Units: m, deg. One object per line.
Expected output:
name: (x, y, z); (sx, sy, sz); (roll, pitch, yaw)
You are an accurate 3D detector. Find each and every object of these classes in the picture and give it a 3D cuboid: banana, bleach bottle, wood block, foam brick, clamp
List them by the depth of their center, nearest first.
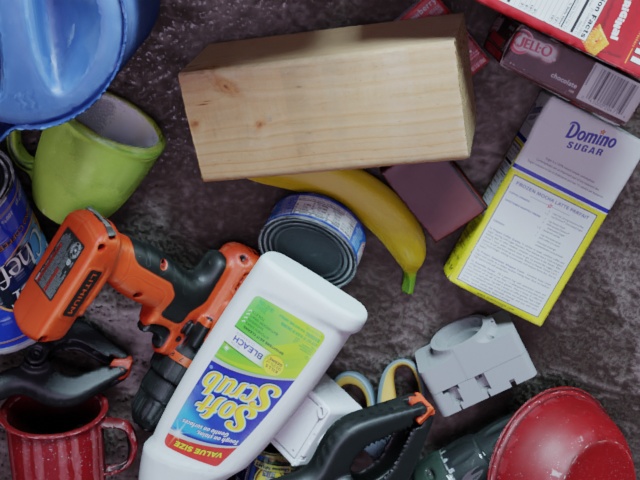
wood block: (0.010, -0.108, 0.815); (0.206, 0.090, 0.090); (-4, 115, 14)
bleach bottle: (-0.068, 0.138, 0.872); (0.102, 0.068, 0.251); (32, 100, 5)
foam brick: (0.092, -0.047, 0.879); (0.051, 0.053, 0.078); (-37, 102, 11)
clamp: (0.007, 0.201, 0.883); (0.210, 0.036, 0.164); (-49, 123, 2)
banana: (0.020, -0.030, 0.893); (0.197, 0.037, 0.070); (36, 105, -10)
clamp: (-0.251, 0.111, 0.914); (0.171, 0.039, 0.120); (13, 71, -4)

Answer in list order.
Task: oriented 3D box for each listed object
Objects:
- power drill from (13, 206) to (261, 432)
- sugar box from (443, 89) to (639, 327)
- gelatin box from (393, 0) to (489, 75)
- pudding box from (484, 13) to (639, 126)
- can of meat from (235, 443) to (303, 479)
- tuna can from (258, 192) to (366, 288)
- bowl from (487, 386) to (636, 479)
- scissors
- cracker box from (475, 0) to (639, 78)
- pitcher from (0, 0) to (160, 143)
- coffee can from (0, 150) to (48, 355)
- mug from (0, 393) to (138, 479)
power drill: (-0.150, 0.065, 0.868); (0.187, 0.057, 0.184); (25, 98, -46)
sugar box: (0.185, -0.026, 0.889); (0.093, 0.048, 0.176); (26, 102, -8)
gelatin box: (0.079, -0.145, 0.860); (0.089, 0.030, 0.073); (-40, 103, 12)
pudding box: (0.188, -0.136, 0.831); (0.113, 0.090, 0.039); (26, 108, -8)
can of meat: (-0.029, 0.229, 0.948); (0.102, 0.058, 0.084); (15, 87, -21)
tuna can: (-0.006, 0.001, 0.884); (0.086, 0.033, 0.086); (14, 139, 12)
bowl: (0.219, 0.210, 0.916); (0.161, 0.055, 0.162); (-3, 96, -32)
scissors: (0.044, 0.201, 0.937); (0.096, 0.016, 0.202); (9, 83, 13)
cracker box: (0.150, -0.198, 0.773); (0.213, 0.164, 0.072); (23, 108, -7)
pitcher: (-0.176, -0.173, 0.742); (0.149, 0.243, 0.145); (-23, 106, 7)
coffee can: (-0.269, 0.009, 0.846); (0.103, 0.103, 0.140); (-8, 136, 3)
mug: (-0.219, 0.182, 0.937); (0.117, 0.093, 0.081); (-1, 112, -5)
